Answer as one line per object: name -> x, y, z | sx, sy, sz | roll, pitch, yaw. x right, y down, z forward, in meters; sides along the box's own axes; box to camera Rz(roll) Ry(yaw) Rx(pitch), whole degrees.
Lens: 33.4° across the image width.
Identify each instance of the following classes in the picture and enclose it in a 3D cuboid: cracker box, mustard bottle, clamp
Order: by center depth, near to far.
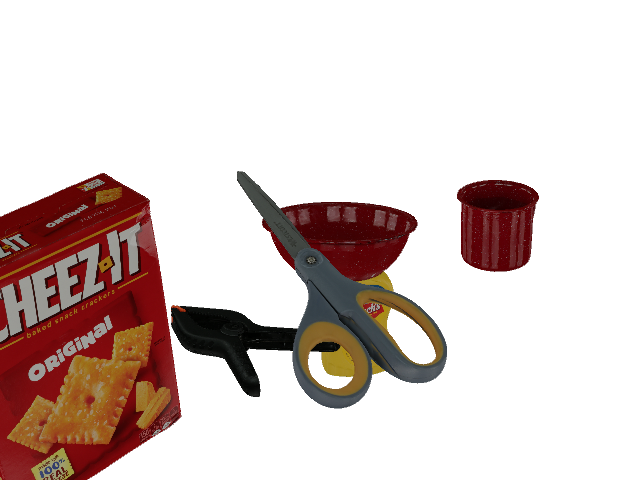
cracker box -> -0.194, 0.081, 0.800 | 0.072, 0.214, 0.163 | 26, 42, 38
clamp -> -0.103, 0.121, 1.260 | 0.210, 0.036, 0.164 | 14, 23, 27
mustard bottle -> 0.050, 0.087, 1.435 | 0.096, 0.192, 0.058 | -3, 22, -8

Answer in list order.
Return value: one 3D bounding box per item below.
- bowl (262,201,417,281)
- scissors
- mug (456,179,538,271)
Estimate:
bowl -> 0.020, 0.004, 1.110 | 0.162, 0.055, 0.162 | 0, 16, 0
scissors -> -0.014, 0.030, 0.645 | 0.202, 0.016, 0.096 | 36, 56, 29
mug -> 0.213, -0.020, 1.248 | 0.093, 0.081, 0.117 | 19, 33, 38
